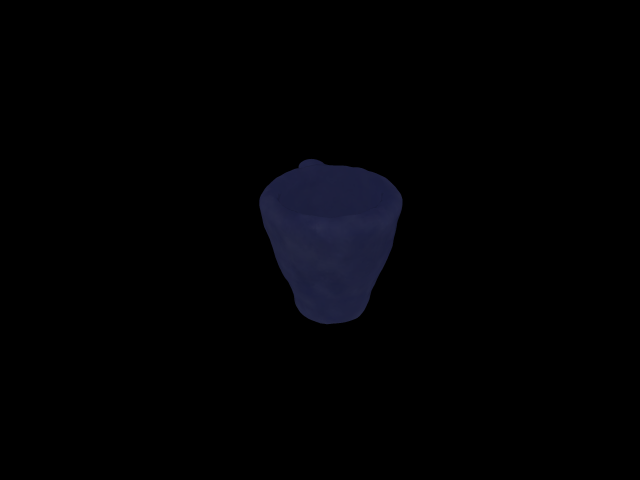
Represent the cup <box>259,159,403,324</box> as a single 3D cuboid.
[{"bbox_3d":[0.004,0.001,0.400,0.092,0.095,0.117,-7,31,-12],"label":"cup"}]
